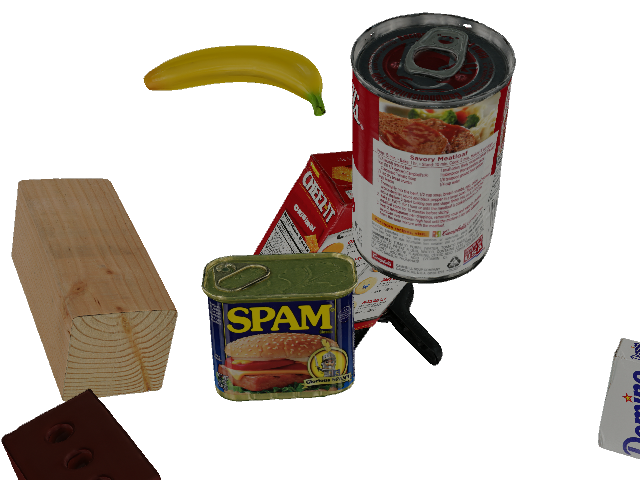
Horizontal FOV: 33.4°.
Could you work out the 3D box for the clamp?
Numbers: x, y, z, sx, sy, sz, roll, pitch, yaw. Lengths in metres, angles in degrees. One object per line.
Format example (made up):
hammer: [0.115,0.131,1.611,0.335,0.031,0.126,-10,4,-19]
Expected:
clamp: [0.077,0.078,1.191,0.120,0.171,0.039,7,-42,1]

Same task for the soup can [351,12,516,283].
soup can: [0.047,-0.039,0.473,0.068,0.102,0.068,-1,43,1]

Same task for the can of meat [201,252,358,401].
can of meat: [-0.026,0.059,0.719,0.102,0.084,0.057,-2,27,-1]

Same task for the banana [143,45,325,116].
banana: [-0.078,-0.167,1.061,0.198,0.037,0.069,10,44,20]

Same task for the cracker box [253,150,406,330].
cracker box: [0.023,0.007,1.006,0.163,0.072,0.214,-9,-36,-39]

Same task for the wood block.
wood block: [-0.207,0.036,0.950,0.090,0.091,0.206,-3,35,-29]

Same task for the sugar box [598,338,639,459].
sugar box: [0.324,0.149,0.877,0.176,0.093,0.048,12,24,20]

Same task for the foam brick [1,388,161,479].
foam brick: [-0.114,0.124,0.528,0.052,0.051,0.078,-28,42,-25]
